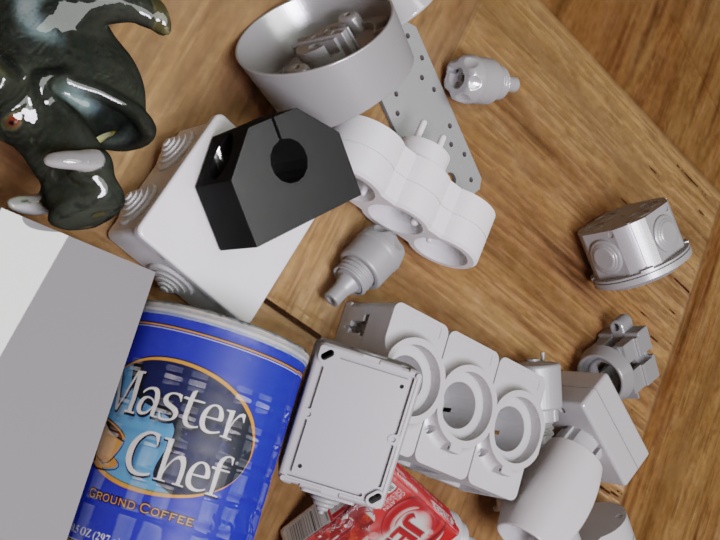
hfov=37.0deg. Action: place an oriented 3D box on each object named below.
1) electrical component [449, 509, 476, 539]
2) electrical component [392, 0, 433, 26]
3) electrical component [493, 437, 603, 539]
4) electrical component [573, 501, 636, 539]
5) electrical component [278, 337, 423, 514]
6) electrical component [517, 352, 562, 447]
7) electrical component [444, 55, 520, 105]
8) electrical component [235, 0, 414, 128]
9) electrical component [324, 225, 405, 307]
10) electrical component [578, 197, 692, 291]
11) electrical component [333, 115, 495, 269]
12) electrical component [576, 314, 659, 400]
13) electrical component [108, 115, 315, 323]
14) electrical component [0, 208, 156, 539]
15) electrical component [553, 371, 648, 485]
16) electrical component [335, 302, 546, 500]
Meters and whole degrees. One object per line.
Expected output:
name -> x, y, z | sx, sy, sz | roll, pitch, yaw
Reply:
electrical component -> 0.058, 0.182, 0.745 | 0.061, 0.035, 0.035 | 32, 69, -35
electrical component -> 0.015, -0.199, 0.722 | 0.065, 0.044, 0.044 | 52, 60, -19
electrical component -> 0.124, 0.163, 0.769 | 0.043, 0.079, 0.077 | 46, 61, -15
electrical component -> 0.150, 0.212, 0.803 | 0.138, 0.052, 0.073 | -31, 107, -35
electrical component -> -0.009, 0.093, 0.623 | 0.062, 0.061, 0.096 | 17, 89, -4
electrical component -> 0.130, 0.101, 0.800 | 0.040, 0.040, 0.078 | -3, 90, -38
electrical component -> 0.092, -0.137, 0.783 | 0.061, 0.035, 0.035 | -3, 90, -40
electrical component -> -0.019, -0.131, 0.660 | 0.099, 0.099, 0.064 | -49, 122, -28
electrical component -> 0.000, 0.000, 0.706 | 0.061, 0.035, 0.035 | -46, 115, -27
electrical component -> 0.215, -0.020, 0.847 | 0.080, 0.080, 0.051 | -30, 101, -35
electrical component -> 0.037, -0.065, 0.723 | 0.138, 0.052, 0.073 | 33, 69, -29
electrical component -> 0.204, 0.076, 0.856 | 0.055, 0.048, 0.066 | -28, 105, -43
electrical component -> -0.086, -0.028, 0.631 | 0.100, 0.048, 0.099 | 43, 64, -28
electrical component -> -0.179, 0.056, 0.548 | 0.089, 0.062, 0.150 | 26, 73, -34
electrical component -> 0.169, 0.133, 0.824 | 0.076, 0.047, 0.083 | -44, 114, -31
electrical component -> 0.052, 0.090, 0.726 | 0.150, 0.062, 0.089 | 28, 72, -34
